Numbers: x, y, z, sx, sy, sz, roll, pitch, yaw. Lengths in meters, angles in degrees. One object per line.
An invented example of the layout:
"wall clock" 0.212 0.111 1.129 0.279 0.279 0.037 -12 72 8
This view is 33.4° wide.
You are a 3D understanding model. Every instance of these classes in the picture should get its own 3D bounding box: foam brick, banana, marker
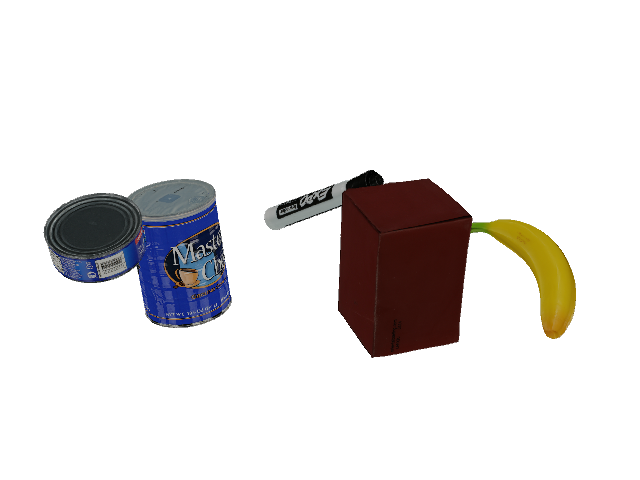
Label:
"foam brick" 0.042 0.014 0.562 0.053 0.078 0.051 -8 32 -18
"banana" 0.226 0.030 1.122 0.069 0.037 0.198 -29 38 0
"marker" 0.002 -0.030 0.818 0.020 0.020 0.121 0 -13 -44

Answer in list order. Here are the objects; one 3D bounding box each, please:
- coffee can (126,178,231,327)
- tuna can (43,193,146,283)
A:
"coffee can" -0.161 0.014 1.218 0.103 0.140 0.103 -5 26 2
"tuna can" -0.197 -0.002 0.941 0.086 0.034 0.086 -2 42 2
